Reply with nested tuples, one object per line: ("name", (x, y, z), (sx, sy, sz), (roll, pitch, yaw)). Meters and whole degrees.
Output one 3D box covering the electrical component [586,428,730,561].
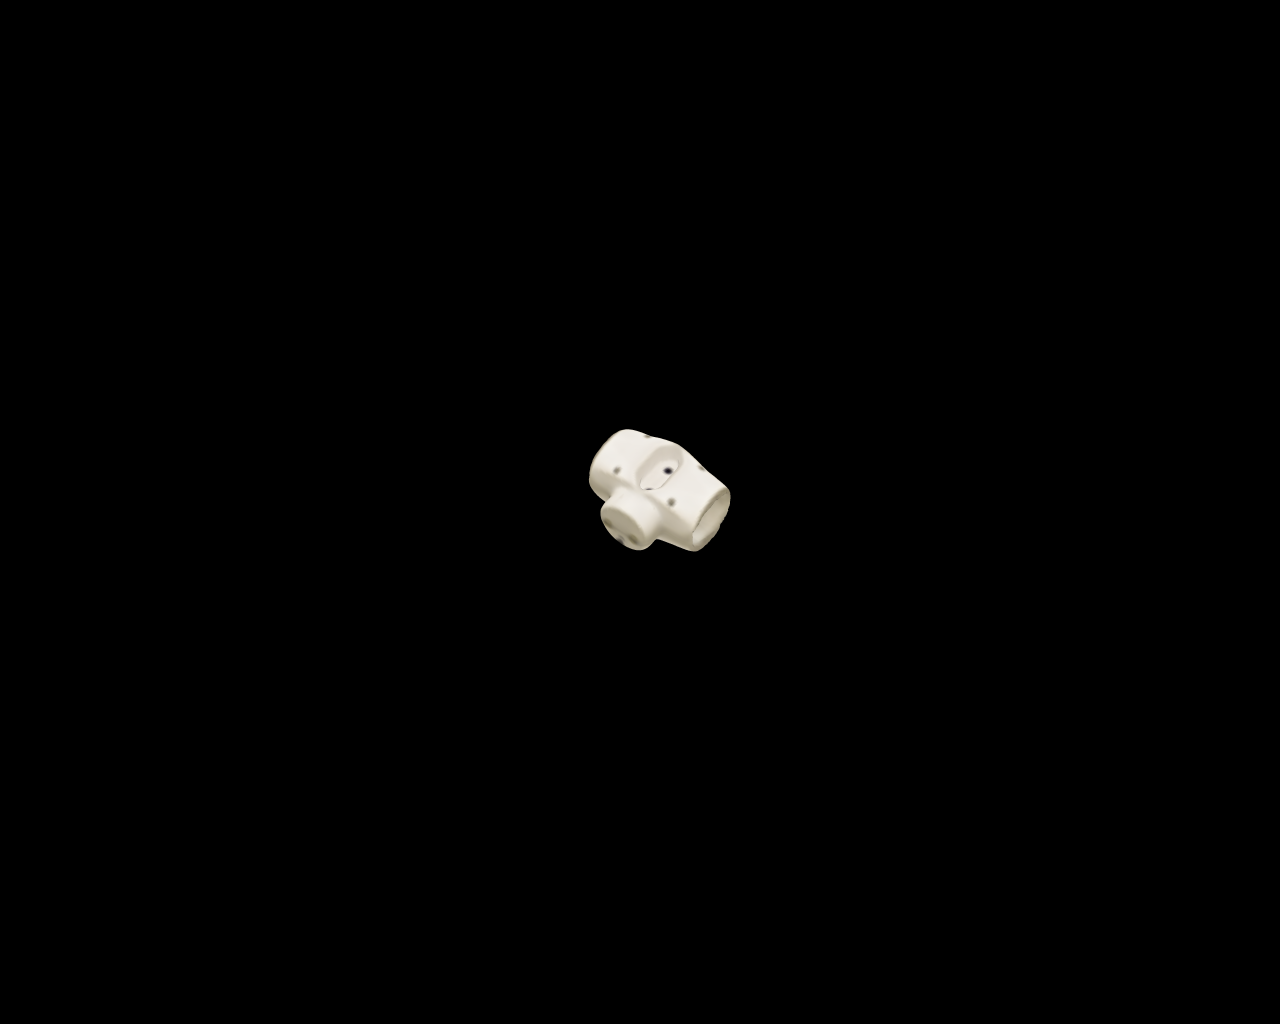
("electrical component", (0.001, -0.003, 0.650), (0.077, 0.079, 0.043), (33, -29, 21))
